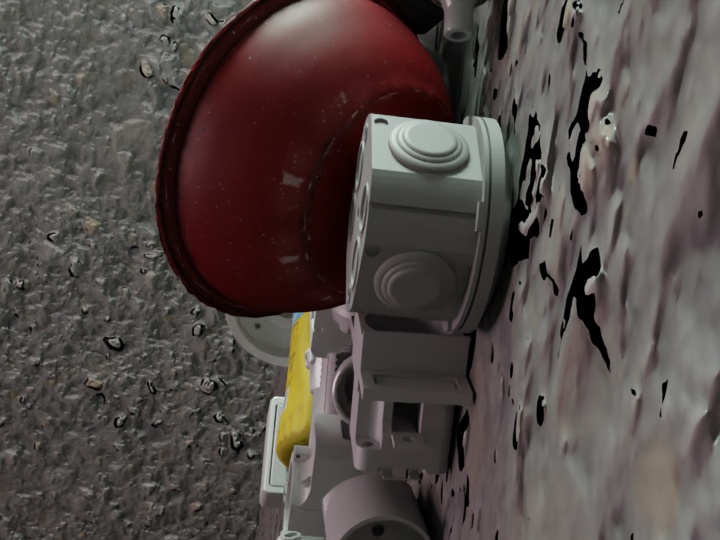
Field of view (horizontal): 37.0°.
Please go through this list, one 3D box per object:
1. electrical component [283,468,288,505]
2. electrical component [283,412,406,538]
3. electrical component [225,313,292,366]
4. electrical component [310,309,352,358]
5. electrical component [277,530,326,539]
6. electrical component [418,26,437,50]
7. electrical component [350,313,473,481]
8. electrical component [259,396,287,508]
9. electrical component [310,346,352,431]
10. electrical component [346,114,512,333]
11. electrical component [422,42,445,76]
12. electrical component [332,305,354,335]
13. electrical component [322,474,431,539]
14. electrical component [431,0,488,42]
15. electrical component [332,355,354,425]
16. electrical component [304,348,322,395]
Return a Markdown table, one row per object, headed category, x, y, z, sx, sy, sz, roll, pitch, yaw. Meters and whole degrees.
| category | x | y | z | sx | sy | sz | roll | pitch | yaw |
| --- | --- | --- | --- | --- | --- | --- | --- | --- | --- |
| electrical component | -0.033 | 0.160 | 0.803 | 0.040 | 0.046 | 0.040 | -174 | 90 | -84 |
| electrical component | -0.011 | 0.126 | 0.567 | 0.050 | 0.056 | 0.089 | -106 | 23 | -76 |
| electrical component | -0.060 | 0.023 | 0.944 | 0.060 | 0.108 | 0.108 | -81 | 0 | -67 |
| electrical component | 0.000 | 0.000 | 0.623 | 0.055 | 0.050 | 0.089 | -96 | 13 | -60 |
| electrical component | -0.009 | 0.165 | 0.480 | 0.096 | 0.062 | 0.061 | -120 | 36 | -80 |
| electrical component | 0.013 | -0.119 | 0.617 | 0.056 | 0.050 | 0.089 | 144 | 132 | -82 |
| electrical component | 0.018 | 0.048 | 0.441 | 0.081 | 0.042 | 0.063 | -100 | 15 | -73 |
| electrical component | -0.046 | 0.143 | 0.875 | 0.061 | 0.062 | 0.096 | 108 | 166 | -65 |
| electrical component | -0.007 | 0.084 | 0.642 | 0.043 | 0.043 | 0.081 | 109 | 166 | -66 |
| electrical component | 0.024 | -0.018 | 0.399 | 0.080 | 0.051 | 0.080 | -174 | 90 | -84 |
| electrical component | -0.021 | -0.083 | 0.551 | 0.078 | 0.057 | 0.113 | 44 | 110 | 36 |
| electrical component | 0.009 | 0.003 | 0.566 | 0.043 | 0.043 | 0.062 | -101 | 19 | -71 |
| electrical component | 0.006 | 0.113 | 0.471 | 0.081 | 0.043 | 0.043 | -120 | 36 | -80 |
| electrical component | 0.040 | -0.122 | 0.435 | 0.035 | 0.035 | 0.061 | 114 | 159 | -72 |
| electrical component | 0.006 | 0.060 | 0.564 | 0.046 | 0.040 | 0.040 | -93 | 9 | -85 |
| electrical component | -0.011 | 0.078 | 0.694 | 0.048 | 0.048 | 0.062 | 114 | 155 | -72 |
